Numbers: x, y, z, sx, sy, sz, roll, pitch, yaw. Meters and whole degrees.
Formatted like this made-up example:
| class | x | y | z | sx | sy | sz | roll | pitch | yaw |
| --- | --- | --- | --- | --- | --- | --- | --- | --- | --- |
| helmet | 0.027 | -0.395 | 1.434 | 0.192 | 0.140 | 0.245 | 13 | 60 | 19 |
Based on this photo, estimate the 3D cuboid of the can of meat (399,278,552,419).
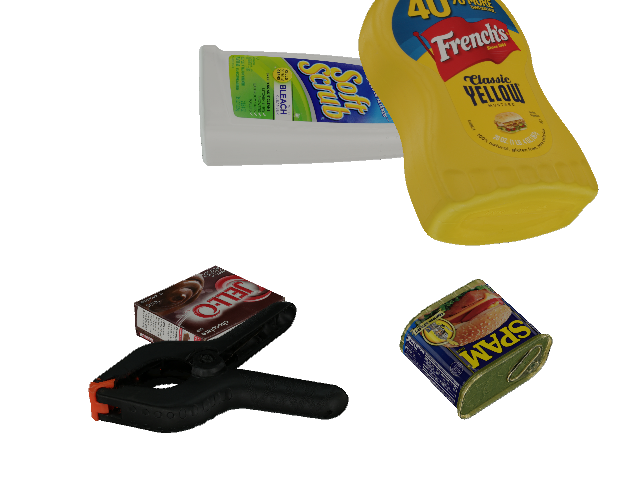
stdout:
| class | x | y | z | sx | sy | sz | roll | pitch | yaw |
| --- | --- | --- | --- | --- | --- | --- | --- | --- | --- |
| can of meat | 0.131 | 0.090 | 0.911 | 0.102 | 0.057 | 0.084 | -27 | 53 | -25 |

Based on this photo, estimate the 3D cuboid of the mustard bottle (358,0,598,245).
| class | x | y | z | sx | sy | sz | roll | pitch | yaw |
| --- | --- | --- | --- | --- | --- | --- | --- | --- | --- |
| mustard bottle | 0.073 | -0.092 | 0.582 | 0.096 | 0.192 | 0.058 | -7 | -29 | -23 |

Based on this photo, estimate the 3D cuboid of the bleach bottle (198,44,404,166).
| class | x | y | z | sx | sy | sz | roll | pitch | yaw |
| --- | --- | --- | --- | --- | --- | --- | --- | --- | --- |
| bleach bottle | 0.025 | -0.115 | 0.896 | 0.250 | 0.102 | 0.068 | -2 | -29 | -4 |

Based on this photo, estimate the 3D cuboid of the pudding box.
| class | x | y | z | sx | sy | sz | roll | pitch | yaw |
| --- | --- | --- | --- | --- | --- | --- | --- | --- | --- |
| pudding box | -0.102 | 0.069 | 0.988 | 0.090 | 0.039 | 0.113 | 21 | 32 | 32 |

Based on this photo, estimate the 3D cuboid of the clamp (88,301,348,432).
| class | x | y | z | sx | sy | sz | roll | pitch | yaw |
| --- | --- | --- | --- | --- | --- | --- | --- | --- | --- |
| clamp | -0.075 | 0.088 | 0.746 | 0.171 | 0.039 | 0.120 | -3 | 27 | -12 |
